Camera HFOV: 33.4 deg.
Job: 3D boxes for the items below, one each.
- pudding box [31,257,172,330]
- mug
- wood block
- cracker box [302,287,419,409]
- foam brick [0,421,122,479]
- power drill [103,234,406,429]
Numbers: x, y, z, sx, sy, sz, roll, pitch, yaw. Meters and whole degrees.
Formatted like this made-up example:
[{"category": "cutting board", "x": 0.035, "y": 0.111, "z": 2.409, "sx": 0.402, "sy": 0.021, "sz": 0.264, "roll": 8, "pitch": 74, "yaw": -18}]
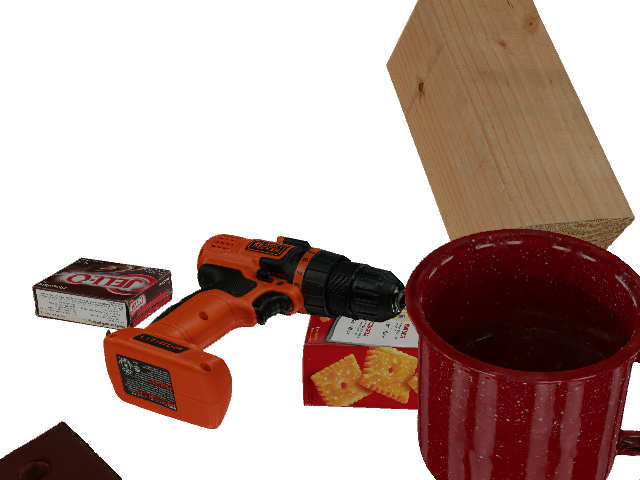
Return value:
[{"category": "pudding box", "x": -0.221, "y": 0.054, "z": 1.090, "sx": 0.114, "sy": 0.039, "sz": 0.090, "roll": 5, "pitch": 19, "yaw": 21}, {"category": "mug", "x": 0.091, "y": 0.056, "z": 0.422, "sx": 0.117, "sy": 0.081, "sz": 0.093, "roll": 7, "pitch": 36, "yaw": 14}, {"category": "wood block", "x": 0.128, "y": -0.075, "z": 0.765, "sx": 0.090, "sy": 0.206, "sz": 0.091, "roll": -5, "pitch": -30, "yaw": -21}, {"category": "cracker box", "x": 0.095, "y": 0.104, "z": 1.036, "sx": 0.214, "sy": 0.072, "sz": 0.164, "roll": 2, "pitch": 17, "yaw": 4}, {"category": "foam brick", "x": -0.113, "y": 0.132, "z": 0.481, "sx": 0.052, "sy": 0.051, "sz": 0.078, "roll": -31, "pitch": 44, "yaw": -31}, {"category": "power drill", "x": -0.051, "y": 0.061, "z": 0.787, "sx": 0.185, "sy": 0.057, "sz": 0.187, "roll": 9, "pitch": 31, "yaw": 32}]
